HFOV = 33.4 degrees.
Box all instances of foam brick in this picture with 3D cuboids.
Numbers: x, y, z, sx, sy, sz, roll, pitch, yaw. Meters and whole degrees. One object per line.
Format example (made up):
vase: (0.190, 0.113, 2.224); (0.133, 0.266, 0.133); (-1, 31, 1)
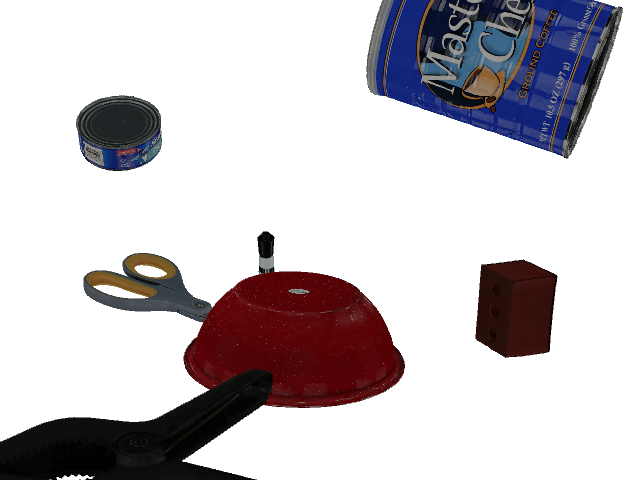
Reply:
foam brick: (0.181, 0.063, 0.995); (0.051, 0.078, 0.053); (-7, 19, -26)

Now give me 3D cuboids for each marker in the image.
marker: (-0.061, 0.043, 1.206); (0.020, 0.121, 0.020); (0, 32, 0)

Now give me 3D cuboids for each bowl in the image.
bowl: (-0.017, 0.062, 0.770); (0.162, 0.055, 0.162); (3, 16, -1)

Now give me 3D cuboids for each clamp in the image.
clamp: (-0.096, 0.120, 0.584); (0.209, 0.036, 0.165); (-1, 21, -14)

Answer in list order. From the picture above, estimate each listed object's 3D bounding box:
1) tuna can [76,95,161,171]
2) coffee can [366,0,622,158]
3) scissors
tuna can: (-0.206, -0.110, 1.096); (0.086, 0.034, 0.086); (2, 44, -2)
coffee can: (0.114, -0.125, 0.708); (0.140, 0.103, 0.102); (21, 5, 14)
scissors: (-0.108, 0.051, 0.942); (0.202, 0.016, 0.096); (12, 28, 7)
